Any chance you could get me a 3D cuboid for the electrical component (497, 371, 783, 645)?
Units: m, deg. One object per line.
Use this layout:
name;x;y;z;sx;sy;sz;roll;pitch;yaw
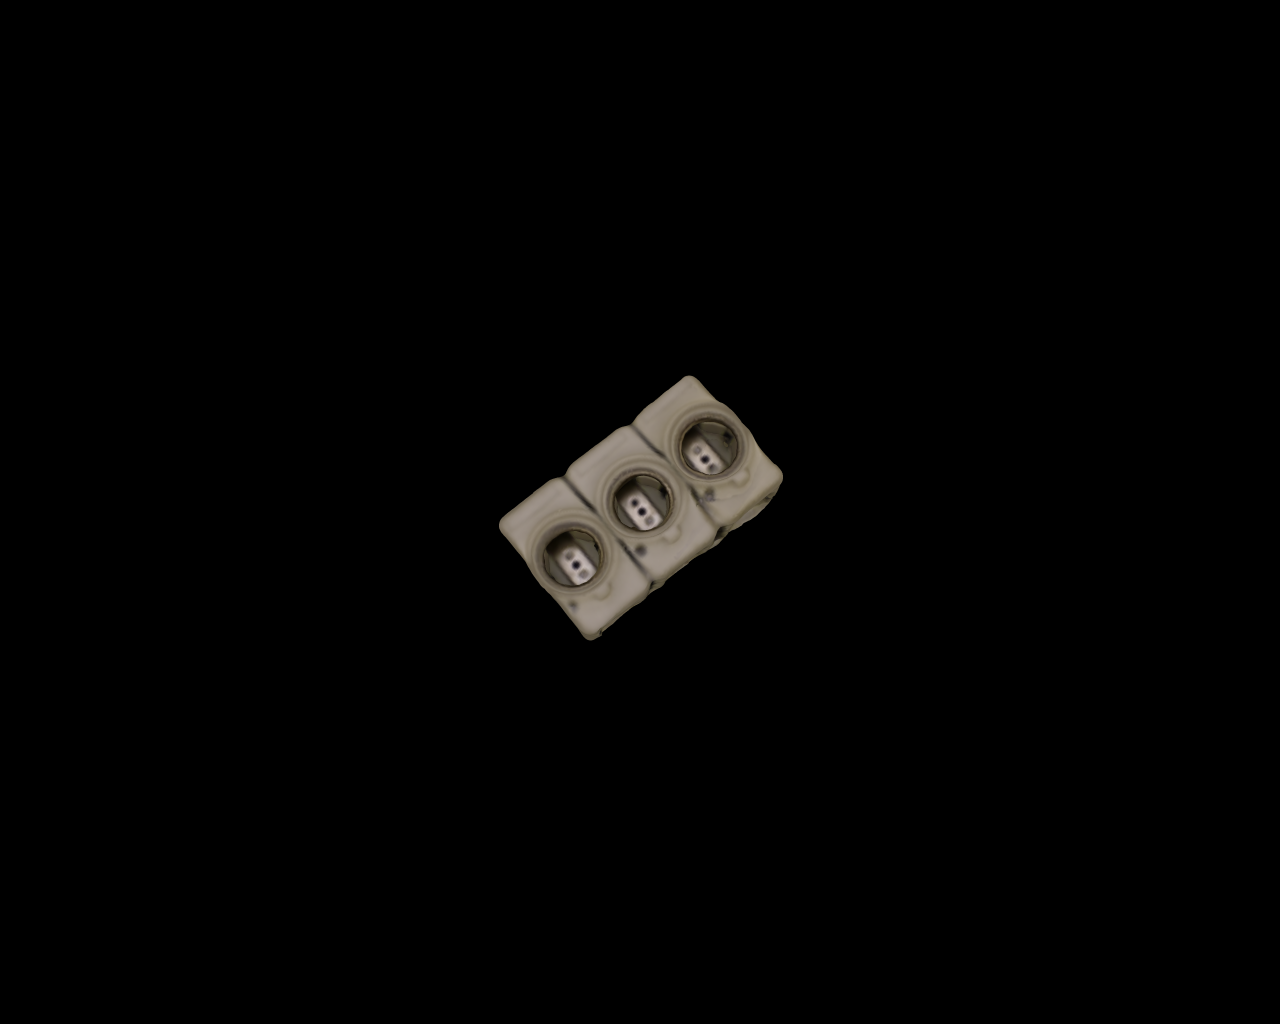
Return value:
electrical component;0.001;-0.003;0.650;0.150;0.089;0.061;-38;-9;-7
